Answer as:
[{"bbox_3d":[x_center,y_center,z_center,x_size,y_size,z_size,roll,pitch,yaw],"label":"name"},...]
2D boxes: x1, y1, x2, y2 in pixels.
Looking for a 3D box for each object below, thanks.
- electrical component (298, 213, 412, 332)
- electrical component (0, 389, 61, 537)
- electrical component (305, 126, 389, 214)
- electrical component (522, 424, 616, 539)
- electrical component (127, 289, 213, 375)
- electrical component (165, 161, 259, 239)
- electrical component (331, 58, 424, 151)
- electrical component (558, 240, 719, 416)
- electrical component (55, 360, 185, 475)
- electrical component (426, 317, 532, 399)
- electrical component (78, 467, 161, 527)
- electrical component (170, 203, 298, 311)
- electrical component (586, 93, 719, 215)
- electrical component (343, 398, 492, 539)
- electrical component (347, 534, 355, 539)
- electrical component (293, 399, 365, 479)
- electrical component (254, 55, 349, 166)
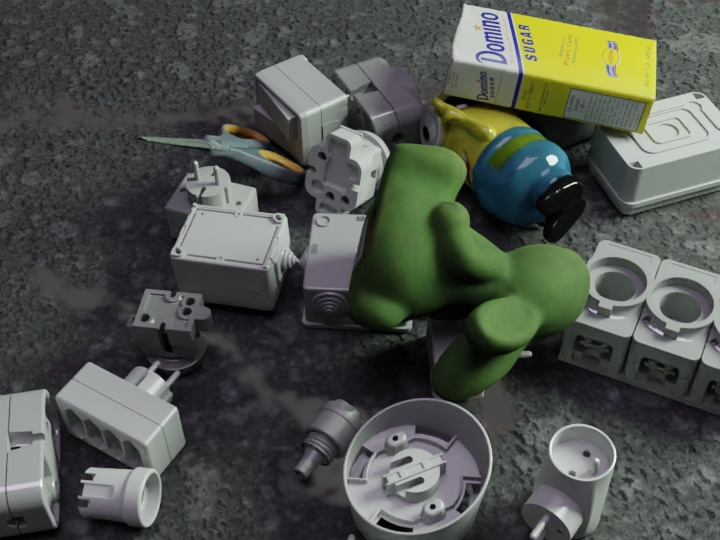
[{"bbox_3d":[0.000,0.000,0.871,0.100,0.048,0.099,2,49,4],"label":"electrical component"},{"bbox_3d":[-0.245,0.135,0.750,0.059,0.053,0.095,-8,48,-6],"label":"electrical component"},{"bbox_3d":[-0.009,-0.089,0.939,0.058,0.078,0.057,25,34,22],"label":"electrical component"},{"bbox_3d":[0.133,0.153,0.711,0.043,0.077,0.079,29,55,25],"label":"electrical component"},{"bbox_3d":[-0.144,0.048,0.825,0.066,0.055,0.048,5,48,6],"label":"electrical component"},{"bbox_3d":[-0.126,-0.061,0.910,0.066,0.076,0.047,14,50,13],"label":"electrical component"},{"bbox_3d":[0.019,-0.152,1.004,0.059,0.053,0.095,-21,50,-17],"label":"electrical component"},{"bbox_3d":[0.239,0.043,0.818,0.150,0.061,0.089,19,51,17],"label":"electrical component"},{"bbox_3d":[-0.163,0.097,0.788,0.083,0.047,0.075,23,52,21],"label":"electrical component"},{"bbox_3d":[0.091,0.058,0.818,0.077,0.047,0.065,-2,46,0],"label":"electrical component"},{"bbox_3d":[-0.166,0.155,0.741,0.046,0.040,0.040,3,48,11],"label":"electrical component"},{"bbox_3d":[-0.096,-0.007,0.869,0.096,0.061,0.061,7,49,10],"label":"electrical component"},{"bbox_3d":[0.267,-0.103,0.952,0.113,0.057,0.078,-15,49,-12],"label":"electrical component"},{"bbox_3d":[0.038,0.142,0.731,0.099,0.064,0.099,-1,48,1],"label":"electrical component"},{"bbox_3d":[-0.008,0.205,0.687,0.066,0.047,0.076,13,49,13],"label":"electrical component"},{"bbox_3d":[-0.025,0.123,0.770,0.035,0.035,0.061,26,56,23],"label":"electrical component"},{"bbox_3d":[-0.061,-0.150,0.998,0.061,0.061,0.096,-27,52,-23],"label":"electrical component"}]
